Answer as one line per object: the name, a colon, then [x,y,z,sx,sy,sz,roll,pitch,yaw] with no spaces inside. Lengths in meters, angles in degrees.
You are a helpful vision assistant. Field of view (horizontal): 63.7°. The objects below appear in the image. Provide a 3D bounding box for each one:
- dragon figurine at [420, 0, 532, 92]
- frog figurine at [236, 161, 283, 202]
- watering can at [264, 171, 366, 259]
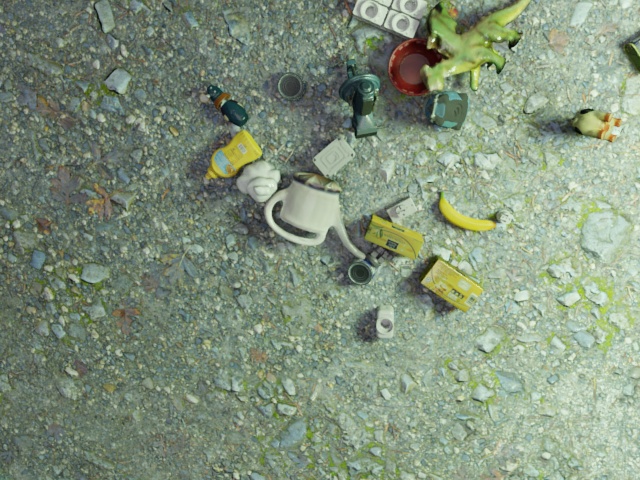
dragon figurine: [0.410,-0.573,1.422,0.242,0.122,0.412,28,85,-9]
frog figurine: [-0.189,-0.177,1.559,0.137,0.161,0.122,-6,100,8]
watering can: [0.005,-0.080,1.585,0.347,0.105,0.222,19,103,-3]
